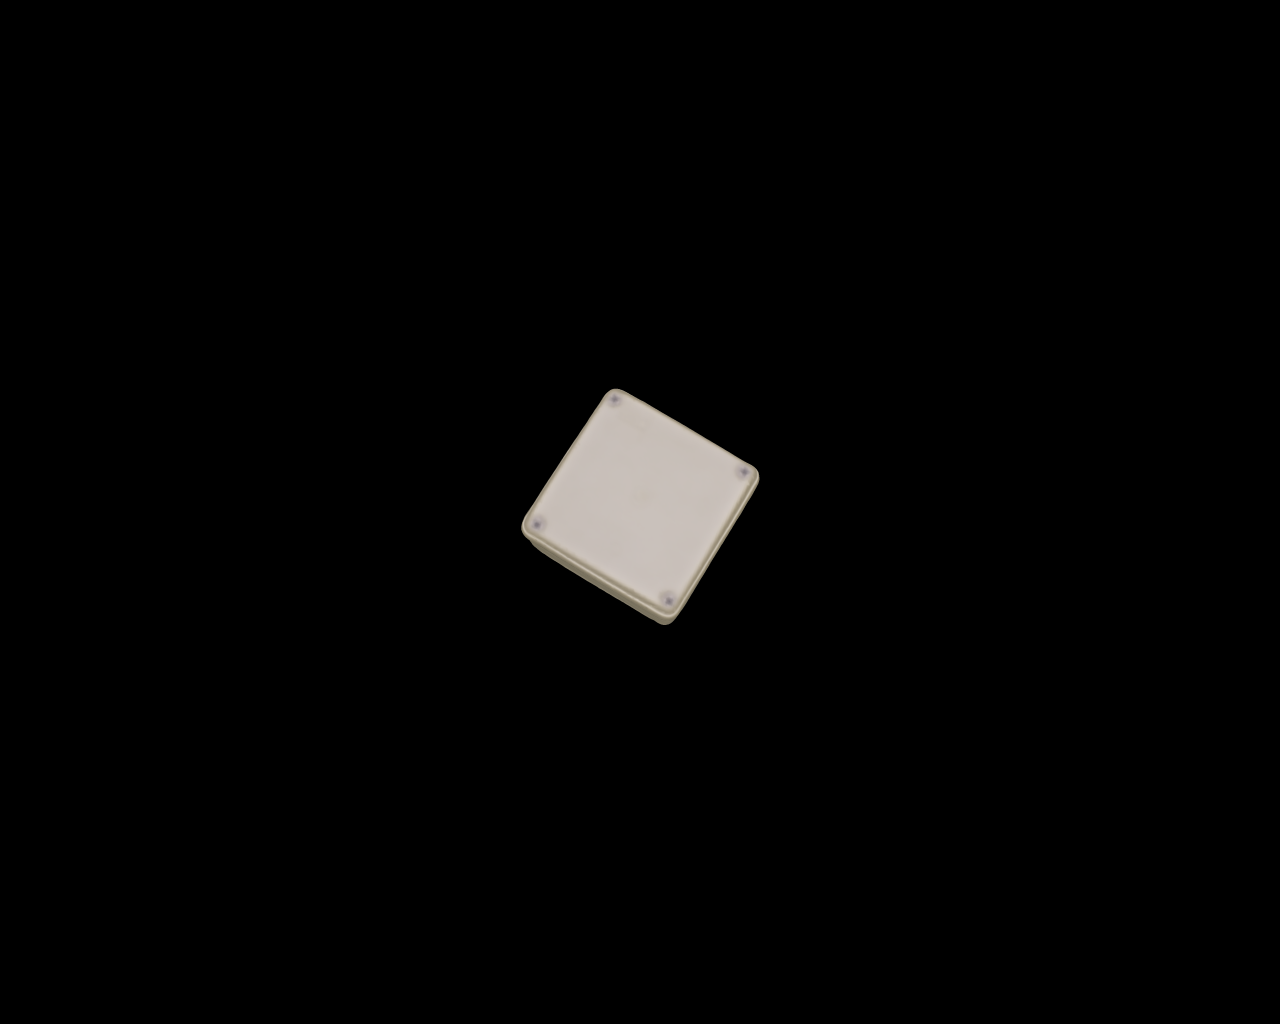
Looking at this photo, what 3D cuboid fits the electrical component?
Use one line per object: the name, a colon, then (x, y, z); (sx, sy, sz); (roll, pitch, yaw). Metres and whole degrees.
electrical component: (0.001, -0.003, 0.650); (0.109, 0.109, 0.056); (31, -11, 7)
